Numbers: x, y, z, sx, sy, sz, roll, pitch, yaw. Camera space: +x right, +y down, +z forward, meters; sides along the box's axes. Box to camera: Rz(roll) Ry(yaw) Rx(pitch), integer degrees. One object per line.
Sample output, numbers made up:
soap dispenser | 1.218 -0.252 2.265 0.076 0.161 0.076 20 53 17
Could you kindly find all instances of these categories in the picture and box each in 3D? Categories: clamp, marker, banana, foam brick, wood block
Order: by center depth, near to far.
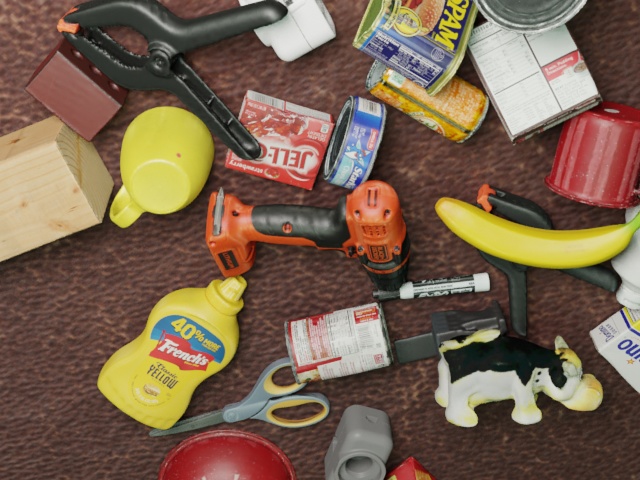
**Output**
clamp | -0.133 -0.158 0.959 0.210 0.036 0.165 14 129 10
foam brick | -0.222 -0.139 0.981 0.078 0.053 0.051 41 109 -20
wood block | -0.313 -0.036 1.010 0.206 0.091 0.090 -20 116 9
banana | 0.209 -0.006 1.027 0.198 0.037 0.070 3 113 9
clamp | 0.204 0.022 1.082 0.171 0.039 0.120 44 111 -10
marker | 0.114 0.050 1.107 0.121 0.020 0.020 -6 117 1

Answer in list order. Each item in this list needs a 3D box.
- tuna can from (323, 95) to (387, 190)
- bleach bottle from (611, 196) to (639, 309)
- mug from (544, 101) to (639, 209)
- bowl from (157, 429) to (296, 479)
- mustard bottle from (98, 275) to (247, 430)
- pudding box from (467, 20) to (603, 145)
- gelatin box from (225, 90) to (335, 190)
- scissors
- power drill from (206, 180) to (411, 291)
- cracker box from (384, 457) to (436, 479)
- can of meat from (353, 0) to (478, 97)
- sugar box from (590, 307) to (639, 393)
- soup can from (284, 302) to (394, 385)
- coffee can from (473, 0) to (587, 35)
tuna can | 0.032 -0.091 0.995 0.033 0.086 0.086 17 115 -9
bleach bottle | 0.343 -0.043 1.043 0.102 0.068 0.251 16 119 -1
mug | 0.275 -0.079 0.998 0.117 0.093 0.081 25 116 34
bowl | -0.106 0.294 1.207 0.162 0.055 0.162 -1 117 -1
mustard bottle | -0.140 0.107 1.107 0.096 0.058 0.192 37 110 -14
pudding box | 0.190 -0.156 0.965 0.090 0.039 0.113 -26 80 12
gelatin box | -0.038 -0.094 1.022 0.089 0.030 0.073 16 116 -9
scissors | -0.090 0.173 1.166 0.201 0.016 0.096 -1 115 -1
power drill | -0.007 0.001 1.032 0.188 0.057 0.184 -2 153 8
cracker box | 0.067 0.361 1.156 0.164 0.213 0.072 -38 113 16
can of meat | 0.085 -0.190 0.938 0.084 0.102 0.058 29 145 -12
sugar box | 0.383 0.083 1.117 0.176 0.048 0.093 -42 111 16
soup can | 0.020 0.107 1.106 0.102 0.068 0.068 -13 117 4
coffee can | 0.163 -0.241 0.890 0.103 0.140 0.103 -1 117 -2
